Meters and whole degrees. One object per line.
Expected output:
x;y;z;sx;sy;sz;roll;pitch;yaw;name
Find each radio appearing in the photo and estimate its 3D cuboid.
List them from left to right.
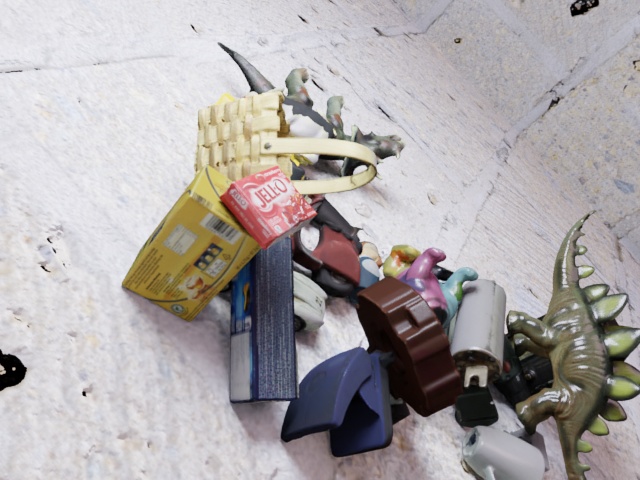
0.443;0.204;1.005;0.073;0.229;0.131;-4;62;-49;radio

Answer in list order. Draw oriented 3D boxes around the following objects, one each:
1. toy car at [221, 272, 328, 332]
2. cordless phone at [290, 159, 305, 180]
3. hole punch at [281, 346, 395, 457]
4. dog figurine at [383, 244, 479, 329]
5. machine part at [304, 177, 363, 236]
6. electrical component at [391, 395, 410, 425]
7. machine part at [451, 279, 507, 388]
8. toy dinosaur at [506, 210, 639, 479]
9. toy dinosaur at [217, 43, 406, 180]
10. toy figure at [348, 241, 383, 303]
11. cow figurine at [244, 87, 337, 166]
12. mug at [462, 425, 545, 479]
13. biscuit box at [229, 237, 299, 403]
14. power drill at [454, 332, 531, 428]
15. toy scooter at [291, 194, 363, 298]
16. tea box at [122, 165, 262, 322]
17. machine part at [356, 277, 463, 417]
-0.077;0.058;0.736;0.201;0.056;0.073;34;35;-19;toy car
-0.114;-0.067;0.829;0.146;0.089;0.184;39;45;-13;cordless phone
0.018;0.189;0.641;0.092;0.142;0.116;21;52;-28;hole punch
0.145;0.121;0.861;0.108;0.192;0.219;34;76;-25;dog figurine
0.013;-0.045;0.950;0.138;0.039;0.084;37;55;-21;machine part
0.089;0.220;0.754;0.119;0.048;0.075;8;49;-44;electrical component
0.250;0.140;0.844;0.079;0.079;0.243;40;38;-10;machine part
0.418;0.166;0.887;0.105;0.199;0.471;43;45;-56;toy dinosaur
-0.031;-0.227;1.052;0.404;0.131;0.192;21;40;-24;toy dinosaur
0.077;0.047;0.923;0.064;0.058;0.154;60;23;-27;toy figure
-0.051;-0.217;0.952;0.167;0.098;0.068;42;-9;-13;cow figurine
0.268;0.338;0.809;0.107;0.080;0.109;31;39;-3;mug
-0.069;0.090;0.647;0.063;0.059;0.202;12;66;-36;biscuit box
0.295;0.236;0.925;0.207;0.086;0.232;-25;92;-48;power drill
-0.002;-0.003;0.830;0.184;0.075;0.135;31;71;-15;toy scooter
-0.140;0.009;0.614;0.098;0.169;0.068;36;35;-19;tea box
0.106;0.133;0.678;0.056;0.179;0.179;-24;68;-14;machine part
